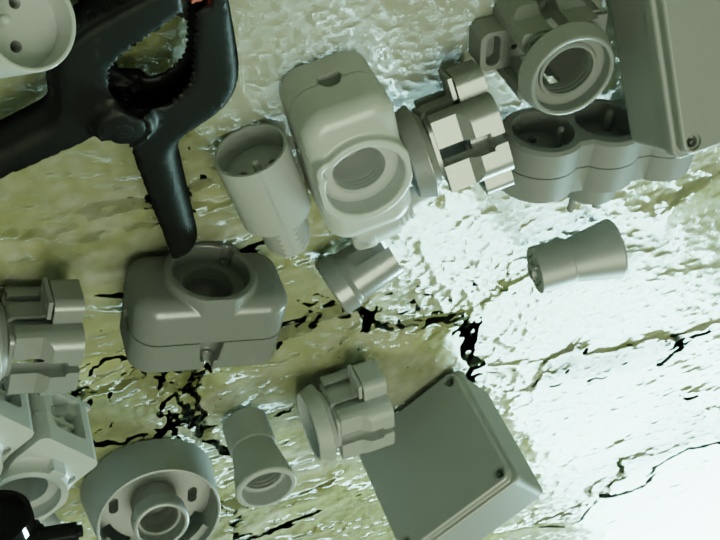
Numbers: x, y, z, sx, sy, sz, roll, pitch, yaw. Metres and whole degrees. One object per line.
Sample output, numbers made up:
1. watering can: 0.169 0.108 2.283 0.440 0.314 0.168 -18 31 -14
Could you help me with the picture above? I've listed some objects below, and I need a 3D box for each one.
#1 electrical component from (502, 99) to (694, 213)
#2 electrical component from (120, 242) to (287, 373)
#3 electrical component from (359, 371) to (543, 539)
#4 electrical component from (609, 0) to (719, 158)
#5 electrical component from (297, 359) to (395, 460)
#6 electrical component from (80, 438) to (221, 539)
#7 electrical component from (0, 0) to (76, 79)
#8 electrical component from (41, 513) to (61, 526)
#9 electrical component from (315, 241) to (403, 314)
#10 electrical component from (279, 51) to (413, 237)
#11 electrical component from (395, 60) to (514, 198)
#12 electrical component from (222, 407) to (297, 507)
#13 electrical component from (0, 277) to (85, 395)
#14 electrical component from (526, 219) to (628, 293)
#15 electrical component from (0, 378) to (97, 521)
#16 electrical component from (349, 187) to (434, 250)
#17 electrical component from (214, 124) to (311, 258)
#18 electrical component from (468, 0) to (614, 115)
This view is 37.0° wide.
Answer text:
1. electrical component: 0.152 -0.067 0.699 0.138 0.052 0.073 -11 135 -16
2. electrical component: -0.097 0.022 0.667 0.095 0.053 0.059 -3 132 -23
3. electrical component: 0.067 0.154 0.833 0.109 0.108 0.056 -40 138 14
4. electrical component: 0.210 -0.134 0.629 0.109 0.056 0.108 -19 111 -13
5. electrical component: -0.011 0.105 0.786 0.057 0.058 0.078 -17 136 -14
6. electrical component: -0.153 0.169 0.793 0.099 0.064 0.099 -11 120 -18
7. electrical component: -0.166 -0.126 0.484 0.043 0.077 0.079 -5 97 -42
8. electrical component: -0.234 0.192 0.776 0.040 0.040 0.078 -23 137 -4
9. electrical component: 0.000 0.000 0.703 0.046 0.040 0.040 -33 137 -1
10. electrical component: -0.006 -0.068 0.619 0.054 0.059 0.095 -21 137 -6
11. electrical component: 0.053 -0.077 0.637 0.057 0.058 0.078 -21 118 -1
12. electrical component: -0.076 0.132 0.774 0.044 0.065 0.044 -13 136 -14
13. electrical component: -0.199 0.041 0.635 0.057 0.058 0.078 -1 131 -28
14. electrical component: 0.152 -0.007 0.767 0.065 0.044 0.044 -15 136 -5
15. electrical component: -0.275 0.142 0.694 0.186 0.060 0.105 -38 136 12
16. electrical component: 0.018 -0.039 0.677 0.061 0.035 0.035 -26 137 -5
17. electrical component: -0.052 -0.042 0.634 0.043 0.043 0.081 -24 137 -3
18. electrical component: 0.110 -0.126 0.620 0.078 0.057 0.058 -15 136 -12
